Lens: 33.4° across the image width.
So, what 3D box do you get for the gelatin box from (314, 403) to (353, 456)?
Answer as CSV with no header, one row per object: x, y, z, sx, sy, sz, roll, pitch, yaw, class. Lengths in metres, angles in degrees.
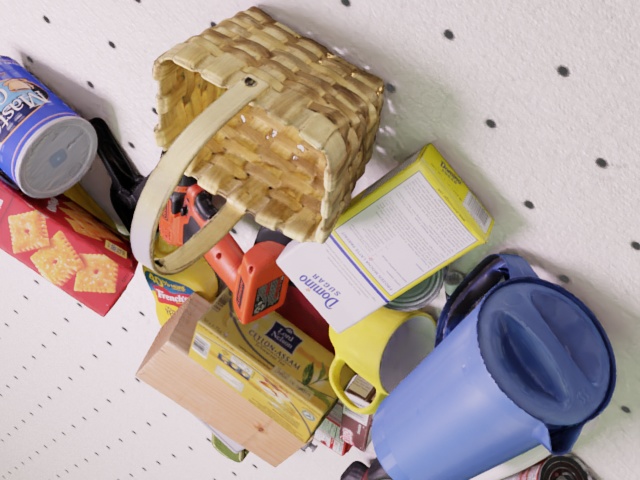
0.006,0.230,1.370,0.089,0.030,0.073,31,147,17,gelatin box

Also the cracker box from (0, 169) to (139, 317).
-0.312,-0.012,1.240,0.213,0.072,0.164,36,-176,-9,cracker box

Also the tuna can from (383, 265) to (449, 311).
0.076,0.021,0.988,0.086,0.033,0.086,8,119,15,tuna can

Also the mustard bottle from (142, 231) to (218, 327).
-0.169,0.054,1.306,0.096,0.058,0.191,20,144,23,mustard bottle

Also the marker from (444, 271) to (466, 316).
0.134,0.077,1.043,0.020,0.020,0.121,22,145,28,marker

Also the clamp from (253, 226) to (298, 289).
-0.007,0.001,1.083,0.210,0.036,0.164,-2,127,45,clamp

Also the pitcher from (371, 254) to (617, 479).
0.141,0.133,0.963,0.145,0.149,0.243,41,142,1,pitcher

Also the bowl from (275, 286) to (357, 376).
-0.017,0.115,1.222,0.162,0.055,0.162,28,147,20,bowl

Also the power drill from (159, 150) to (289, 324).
-0.104,-0.019,1.102,0.188,0.057,0.184,49,150,27,power drill

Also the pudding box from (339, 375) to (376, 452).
0.061,0.169,1.173,0.039,0.090,0.113,29,147,15,pudding box

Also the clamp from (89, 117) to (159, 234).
-0.206,-0.055,1.225,0.120,0.039,0.171,33,150,34,clamp

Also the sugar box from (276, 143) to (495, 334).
0.055,0.002,0.938,0.176,0.048,0.093,-34,101,33,sugar box

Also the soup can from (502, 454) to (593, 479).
0.232,0.267,1.133,0.068,0.068,0.102,43,150,-5,soup can

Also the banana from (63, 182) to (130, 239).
-0.310,-0.070,1.328,0.070,0.037,0.197,-17,121,35,banana

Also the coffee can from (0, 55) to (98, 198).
-0.330,-0.126,1.181,0.140,0.102,0.103,39,152,26,coffee can

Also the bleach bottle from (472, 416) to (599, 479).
0.200,0.185,1.062,0.102,0.068,0.251,53,147,1,bleach bottle

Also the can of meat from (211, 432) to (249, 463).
-0.104,0.247,1.457,0.057,0.083,0.102,30,148,15,can of meat

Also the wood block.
-0.102,0.169,1.277,0.206,0.090,0.091,36,131,-11,wood block
